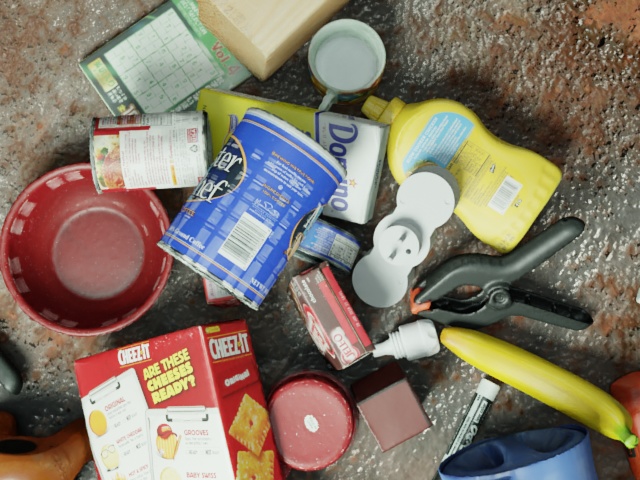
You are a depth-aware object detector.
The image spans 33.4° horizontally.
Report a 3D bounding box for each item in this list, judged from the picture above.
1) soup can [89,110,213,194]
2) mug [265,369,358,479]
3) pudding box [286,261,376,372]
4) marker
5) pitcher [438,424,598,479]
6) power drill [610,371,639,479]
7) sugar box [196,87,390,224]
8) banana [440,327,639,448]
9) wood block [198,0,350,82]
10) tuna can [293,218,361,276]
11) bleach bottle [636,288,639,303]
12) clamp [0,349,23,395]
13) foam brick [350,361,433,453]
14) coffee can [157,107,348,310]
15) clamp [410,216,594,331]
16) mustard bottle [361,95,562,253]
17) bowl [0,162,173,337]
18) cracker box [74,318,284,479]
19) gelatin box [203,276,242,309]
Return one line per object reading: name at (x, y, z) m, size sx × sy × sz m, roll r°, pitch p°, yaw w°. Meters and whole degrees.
soup can at (-0.148, -0.078, 0.946) m, size 0.102 × 0.068 × 0.068 m, roll -4°, pitch 84°, yaw -2°
mug at (-0.016, 0.175, 0.966) m, size 0.093 × 0.081 × 0.117 m, roll 31°, pitch 85°, yaw 4°
pudding box at (0.008, 0.071, 0.960) m, size 0.039 × 0.113 × 0.090 m, roll -28°, pitch 84°, yaw -6°
marker at (0.133, 0.187, 0.994) m, size 0.020 × 0.020 × 0.121 m, roll 27°, pitch 85°, yaw 3°
pitcher at (0.193, 0.292, 0.916) m, size 0.149 × 0.145 × 0.243 m, roll -16°, pitch 90°, yaw -20°
power drill at (0.303, 0.153, 0.911) m, size 0.057 × 0.187 × 0.184 m, roll -14°, pitch 85°, yaw 0°
sugar box at (-0.031, -0.079, 0.988) m, size 0.176 × 0.048 × 0.093 m, roll 13°, pitch 103°, yaw 14°
banana at (0.203, 0.128, 0.968) m, size 0.198 × 0.069 × 0.037 m, roll 27°, pitch 87°, yaw 25°
wood block at (-0.010, -0.257, 0.997) m, size 0.090 × 0.091 × 0.206 m, roll 45°, pitch 81°, yaw 2°
tuna can at (-0.006, 0.001, 0.982) m, size 0.086 × 0.086 × 0.034 m, roll 22°, pitch 84°, yaw 3°
bleach bottle at (0.411, 0.100, 0.979) m, size 0.251 × 0.068 × 0.102 m, roll 23°, pitch 85°, yaw 5°
clamp at (-0.380, 0.063, 1.005) m, size 0.164 × 0.036 × 0.210 m, roll -15°, pitch 82°, yaw 0°
foam brick at (0.063, 0.149, 0.966) m, size 0.051 × 0.078 × 0.053 m, roll -29°, pitch 94°, yaw 0°
coffee can at (-0.057, -0.026, 0.904) m, size 0.103 × 0.103 × 0.140 m, roll 33°, pitch 84°, yaw 4°
clamp at (0.168, 0.034, 0.979) m, size 0.171 × 0.039 × 0.120 m, roll -3°, pitch 115°, yaw 0°
mustard bottle at (0.122, -0.077, 1.001) m, size 0.191 × 0.058 × 0.096 m, roll 34°, pitch 100°, yaw 4°
bowl at (-0.213, 0.011, 0.999) m, size 0.162 × 0.055 × 0.162 m, roll 0°, pitch 84°, yaw 1°
cracker box at (-0.118, 0.190, 0.938) m, size 0.164 × 0.071 × 0.214 m, roll -17°, pitch 83°, yaw 34°
gelatin box at (-0.094, 0.017, 0.988) m, size 0.030 × 0.073 × 0.089 m, roll -11°, pitch 84°, yaw -1°
